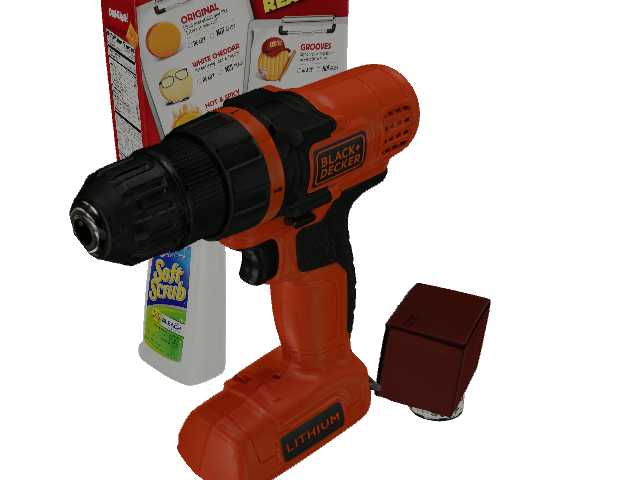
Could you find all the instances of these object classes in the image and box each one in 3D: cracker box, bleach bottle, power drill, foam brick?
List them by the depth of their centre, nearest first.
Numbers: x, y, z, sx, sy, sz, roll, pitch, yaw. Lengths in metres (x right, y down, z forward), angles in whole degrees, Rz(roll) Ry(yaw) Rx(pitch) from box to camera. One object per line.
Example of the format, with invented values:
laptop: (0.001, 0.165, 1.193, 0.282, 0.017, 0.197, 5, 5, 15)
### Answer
power drill: (-0.029, 0.023, 0.489, 0.057, 0.188, 0.184, 30, 40, 35)
foam brick: (0.073, 0.068, 0.685, 0.053, 0.051, 0.078, 14, 23, 17)
cracker box: (-0.064, -0.117, 0.751, 0.163, 0.214, 0.072, -18, 33, -28)
bleach bottle: (-0.143, 0.022, 1.122, 0.103, 0.251, 0.067, 25, 32, 38)

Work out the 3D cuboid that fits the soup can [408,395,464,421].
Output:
soup can: (0.139, 0.153, 1.260, 0.068, 0.102, 0.068, 1, 21, -1)
